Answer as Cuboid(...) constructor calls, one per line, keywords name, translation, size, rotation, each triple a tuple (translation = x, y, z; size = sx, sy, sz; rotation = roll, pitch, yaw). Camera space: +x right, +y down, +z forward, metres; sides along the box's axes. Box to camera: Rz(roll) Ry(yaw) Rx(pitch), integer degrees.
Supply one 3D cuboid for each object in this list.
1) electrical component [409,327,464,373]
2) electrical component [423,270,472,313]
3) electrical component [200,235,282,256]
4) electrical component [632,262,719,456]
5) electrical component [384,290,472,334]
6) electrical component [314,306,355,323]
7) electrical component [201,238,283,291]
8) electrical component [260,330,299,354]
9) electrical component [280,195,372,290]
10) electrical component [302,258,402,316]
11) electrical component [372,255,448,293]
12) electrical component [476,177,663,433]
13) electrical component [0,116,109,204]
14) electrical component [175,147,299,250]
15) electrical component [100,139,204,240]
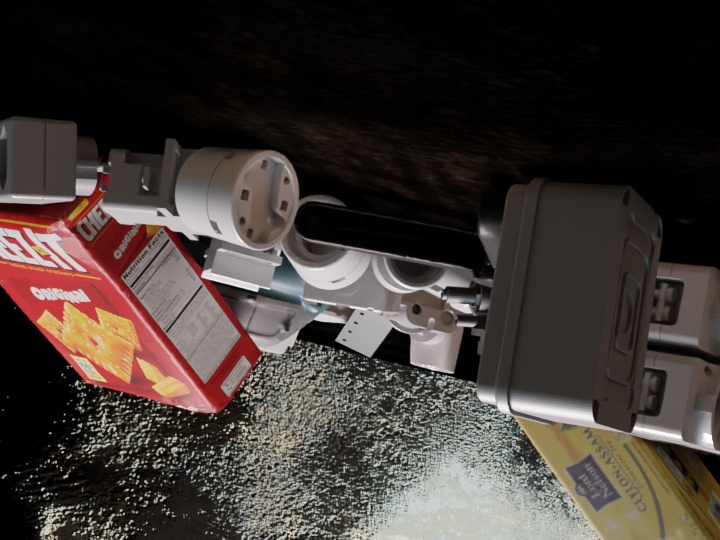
Cuboid(name="electrical component", translation=(0.069, 0.054, 1.028), size=(0.044, 0.077, 0.079), rotation=(9, 172, 31))
Cuboid(name="electrical component", translation=(0.070, 0.006, 0.803), size=(0.046, 0.040, 0.040), rotation=(24, 169, -30))
Cuboid(name="electrical component", translation=(-0.090, -0.026, 0.808), size=(0.062, 0.043, 0.043), rotation=(16, 173, -13))
Cuboid(name="electrical component", translation=(0.232, 0.066, 0.706), size=(0.060, 0.105, 0.186), rotation=(7, 171, 38))
Cuboid(name="electrical component", translation=(0.052, 0.025, 0.910), size=(0.078, 0.058, 0.057), rotation=(15, 170, -21))
Cuboid(name="electrical component", translation=(-0.056, 0.021, 1.109), size=(0.100, 0.048, 0.100), rotation=(16, 173, -24))
Cuboid(name="electrical component", translation=(-0.079, -0.021, 0.742), size=(0.042, 0.063, 0.081), rotation=(14, 173, -16))
Cuboid(name="electrical component", translation=(-0.080, 0.022, 1.005), size=(0.061, 0.096, 0.061), rotation=(17, -158, -31))
Cuboid(name="electrical component", translation=(-0.023, -0.019, 0.701), size=(0.055, 0.055, 0.047), rotation=(11, 169, 13))
Cuboid(name="electrical component", translation=(0.000, 0.000, 0.809), size=(0.062, 0.061, 0.096), rotation=(9, 179, 10))
Cuboid(name="electrical component", translation=(0.033, -0.008, 0.726), size=(0.045, 0.045, 0.055), rotation=(14, 174, -8))
Cuboid(name="electrical component", translation=(0.103, 0.018, 0.521), size=(0.057, 0.113, 0.078), rotation=(5, 171, 30))
Cuboid(name="electrical component", translation=(-0.185, -0.065, 0.659), size=(0.077, 0.047, 0.066), rotation=(0, -179, -34))
Cuboid(name="electrical component", translation=(-0.070, -0.042, 0.602), size=(0.047, 0.055, 0.055), rotation=(12, 174, 36))
Cuboid(name="electrical component", translation=(-0.119, -0.048, 0.649), size=(0.064, 0.042, 0.081), rotation=(4, 168, 5))
